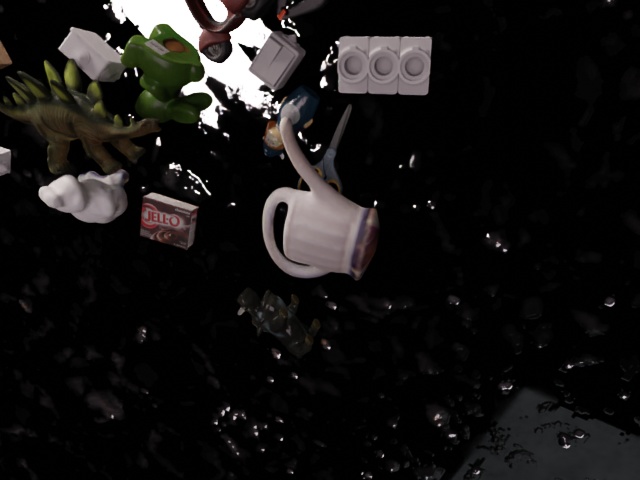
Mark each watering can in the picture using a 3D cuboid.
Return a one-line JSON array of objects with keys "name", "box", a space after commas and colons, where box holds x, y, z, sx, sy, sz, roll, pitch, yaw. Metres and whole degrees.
[{"name": "watering can", "box": [0.003, -0.048, 0.944, 0.224, 0.106, 0.339, 15, 130, 7]}]

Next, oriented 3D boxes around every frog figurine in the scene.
[{"name": "frog figurine", "box": [-0.467, -0.077, 1.021, 0.137, 0.162, 0.120, 15, 115, 6]}]
